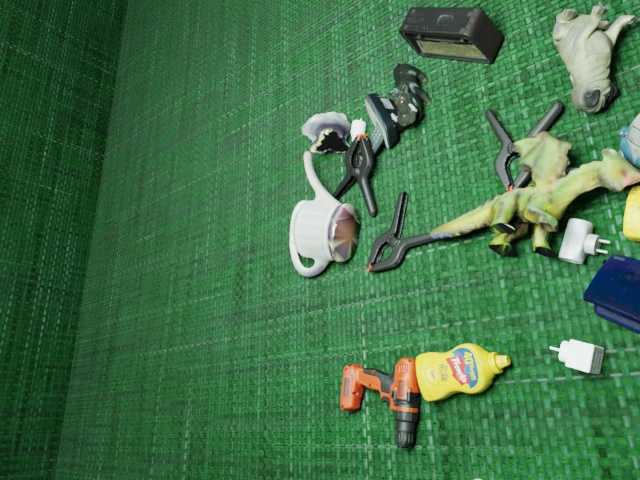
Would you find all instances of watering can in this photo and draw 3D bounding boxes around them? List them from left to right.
[{"bbox_3d":[0.004,-0.069,1.378,0.224,0.104,0.348,5,89,44],"label":"watering can"}]

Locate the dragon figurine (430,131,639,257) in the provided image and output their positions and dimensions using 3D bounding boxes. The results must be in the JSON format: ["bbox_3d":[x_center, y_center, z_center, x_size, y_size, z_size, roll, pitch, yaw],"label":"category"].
[{"bbox_3d":[0.404,-0.101,1.021,0.410,0.121,0.246,5,65,52],"label":"dragon figurine"}]

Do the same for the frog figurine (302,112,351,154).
[{"bbox_3d":[0.014,-0.328,1.475,0.137,0.120,0.163,-17,49,1],"label":"frog figurine"}]
